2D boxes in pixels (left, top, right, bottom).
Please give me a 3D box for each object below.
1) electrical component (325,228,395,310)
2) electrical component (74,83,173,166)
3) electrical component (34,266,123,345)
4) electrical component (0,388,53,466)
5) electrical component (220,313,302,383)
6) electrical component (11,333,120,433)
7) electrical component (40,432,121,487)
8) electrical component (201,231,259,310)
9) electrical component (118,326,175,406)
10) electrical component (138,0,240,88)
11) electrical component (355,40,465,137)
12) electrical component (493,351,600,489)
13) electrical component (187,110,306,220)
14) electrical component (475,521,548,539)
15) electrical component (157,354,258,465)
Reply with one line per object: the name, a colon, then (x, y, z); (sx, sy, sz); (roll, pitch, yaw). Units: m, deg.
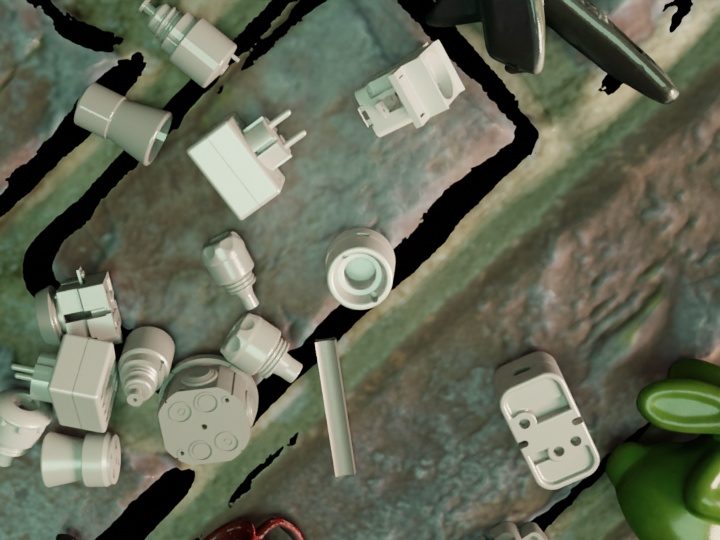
electrical component: (0.000, 0.000, 0.828); (0.055, 0.047, 0.055); (0, 107, 0)
electrical component: (-0.179, -0.111, 0.800); (0.065, 0.044, 0.044); (26, 105, -2)
electrical component: (-0.221, 0.032, 0.841); (0.055, 0.048, 0.066); (-12, 106, -3)
electrical component: (-0.281, 0.131, 0.872); (0.048, 0.048, 0.062); (26, 112, -7)
electrical component: (-0.075, 0.065, 0.850); (0.062, 0.043, 0.043); (35, 104, -10)
electrical component: (-0.231, 0.085, 0.833); (0.076, 0.083, 0.047); (11, 63, -3)
electrical component: (-0.228, 0.154, 0.878); (0.055, 0.045, 0.045); (0, 107, 0)
electrical component: (-0.097, 0.003, 0.837); (0.035, 0.035, 0.061); (-24, 107, 7)
electrical component: (-0.169, 0.077, 0.840); (0.040, 0.078, 0.040); (0, 121, 0)
electrical component: (-0.126, -0.167, 0.782); (0.078, 0.040, 0.040); (38, 103, -10)
electrical component: (0.034, -0.130, 0.778); (0.064, 0.081, 0.042); (-21, 107, 30)
electrical component: (0.147, 0.117, 0.855); (0.054, 0.059, 0.095); (-25, 105, 8)
electrical component: (-0.077, -0.089, 0.802); (0.077, 0.047, 0.065); (-35, 103, 10)
electrical component: (0.124, 0.252, 0.898); (0.078, 0.057, 0.058); (-36, 103, 10)
electrical component: (-0.122, 0.112, 0.858); (0.080, 0.051, 0.080); (-1, 113, -2)
